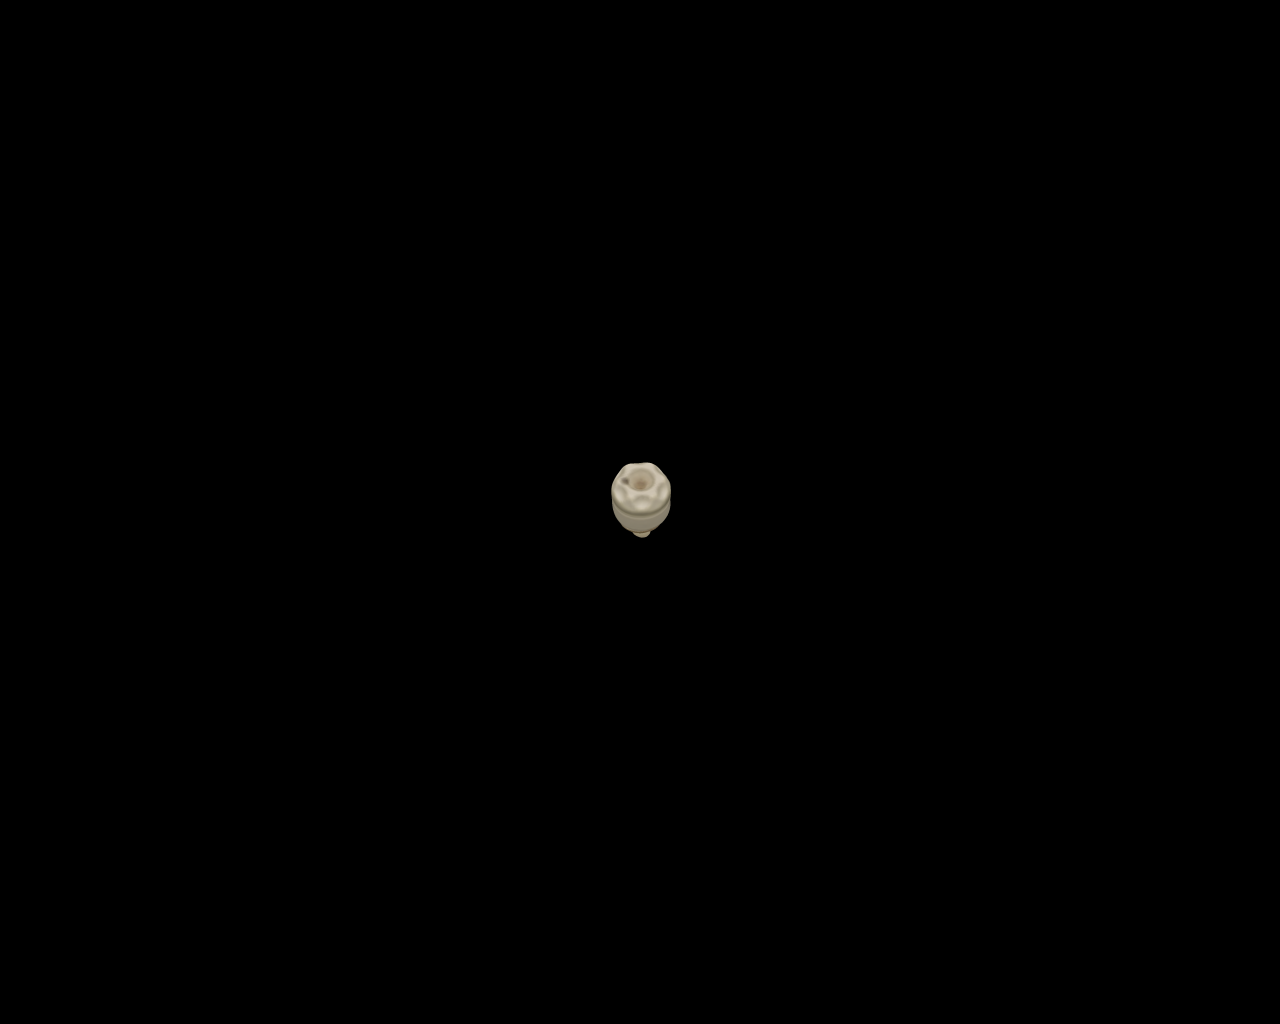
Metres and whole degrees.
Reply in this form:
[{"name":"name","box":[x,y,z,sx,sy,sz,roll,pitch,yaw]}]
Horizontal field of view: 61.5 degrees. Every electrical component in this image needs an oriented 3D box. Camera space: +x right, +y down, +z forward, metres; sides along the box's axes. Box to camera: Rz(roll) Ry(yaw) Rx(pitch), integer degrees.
[{"name":"electrical component","box":[0.001,-0.003,0.650,0.035,0.035,0.061,0,-33,0]}]
